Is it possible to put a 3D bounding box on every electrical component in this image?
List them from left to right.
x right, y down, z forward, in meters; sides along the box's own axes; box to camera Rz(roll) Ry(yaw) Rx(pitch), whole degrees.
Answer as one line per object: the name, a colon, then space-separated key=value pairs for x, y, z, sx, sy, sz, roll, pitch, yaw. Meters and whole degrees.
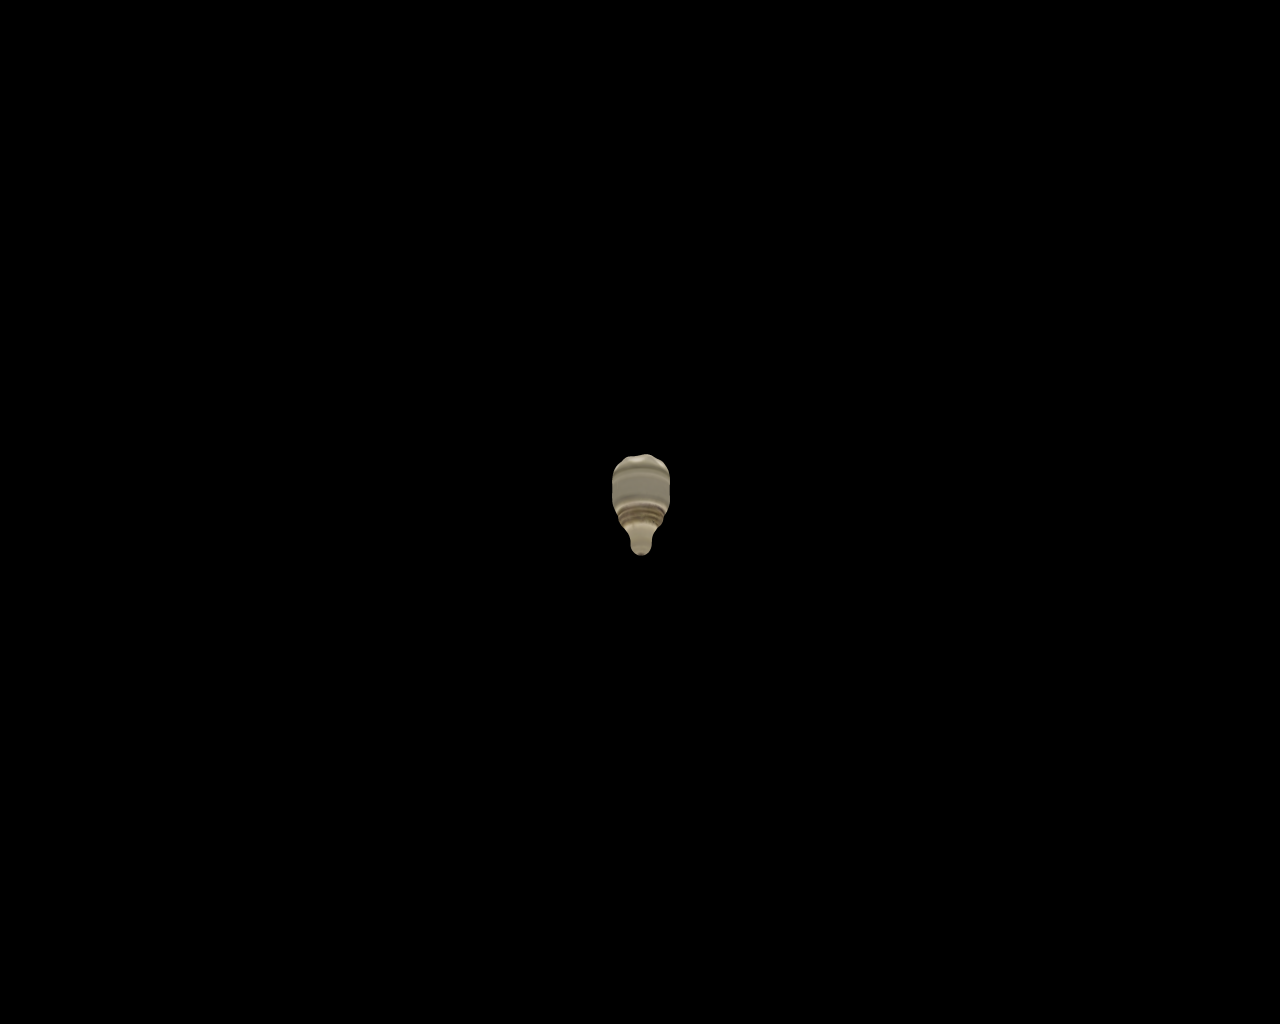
electrical component: x=0.001 y=-0.003 z=0.650 sx=0.035 sy=0.061 sz=0.035 roll=0 pitch=-22 yaw=0
